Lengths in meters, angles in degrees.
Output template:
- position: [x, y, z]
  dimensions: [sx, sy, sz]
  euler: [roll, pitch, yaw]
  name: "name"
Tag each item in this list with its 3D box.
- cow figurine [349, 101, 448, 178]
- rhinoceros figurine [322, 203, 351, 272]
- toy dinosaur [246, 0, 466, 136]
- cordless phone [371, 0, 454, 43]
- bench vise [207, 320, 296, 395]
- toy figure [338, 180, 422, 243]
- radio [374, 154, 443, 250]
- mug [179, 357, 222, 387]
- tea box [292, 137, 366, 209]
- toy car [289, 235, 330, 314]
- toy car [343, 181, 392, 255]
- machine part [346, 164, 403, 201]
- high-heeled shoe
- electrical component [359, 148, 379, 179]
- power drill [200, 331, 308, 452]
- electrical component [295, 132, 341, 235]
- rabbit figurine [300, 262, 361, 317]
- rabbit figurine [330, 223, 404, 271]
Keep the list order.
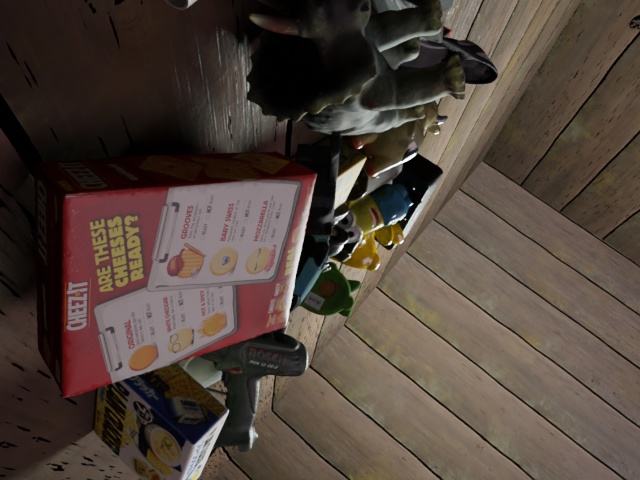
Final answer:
- position: [0.120, -0.169, 0.791]
  dimensions: [0.127, 0.085, 0.195]
  euler: [-20, -162, 19]
  name: "cow figurine"
- position: [-0.002, -0.003, 0.925]
  dimensions: [0.073, 0.112, 0.190]
  euler: [-18, 163, -31]
  name: "rhinoceros figurine"
- position: [0.026, -0.165, 0.561]
  dimensions: [0.192, 0.131, 0.405]
  euler: [-9, 178, 0]
  name: "toy dinosaur"
- position: [0.129, -0.332, 0.600]
  dimensions: [0.184, 0.089, 0.146]
  euler: [-66, 164, 8]
  name: "cordless phone"
- position: [-0.121, 0.196, 0.983]
  dimensions: [0.223, 0.129, 0.240]
  euler: [-75, -175, -83]
  name: "bench vise"
- position: [0.098, -0.052, 1.017]
  dimensions: [0.180, 0.082, 0.089]
  euler: [-27, 172, -8]
  name: "toy figure"
- position: [0.162, -0.094, 1.191]
  dimensions: [0.073, 0.131, 0.229]
  euler: [-42, 163, -40]
  name: "radio"
- position: [-0.198, 0.200, 0.855]
  dimensions: [0.107, 0.081, 0.109]
  euler: [-34, 164, -27]
  name: "mug"
- position: [-0.014, -0.074, 0.776]
  dimensions: [0.169, 0.068, 0.098]
  euler: [-39, 162, -43]
  name: "tea box"
- position: [-0.049, 0.048, 0.845]
  dimensions: [0.103, 0.109, 0.161]
  euler: [68, 44, -72]
  name: "toy car"
- position: [0.073, -0.055, 1.086]
  dimensions: [0.201, 0.073, 0.056]
  euler: [-59, 178, 4]
  name: "toy car"
- position: [0.084, -0.125, 0.961]
  dimensions: [0.243, 0.079, 0.079]
  euler: [-34, 158, -54]
  name: "machine part"
- position: [0.157, -0.241, 0.747]
  dimensions: [0.249, 0.145, 0.086]
  euler: [-40, 161, -49]
  name: "high-heeled shoe"
- position: [0.081, -0.147, 0.879]
  dimensions: [0.021, 0.094, 0.063]
  euler: [-17, -172, 34]
  name: "electrical component"
- position: [-0.143, 0.216, 0.813]
  dimensions: [0.232, 0.086, 0.207]
  euler: [9, 102, -29]
  name: "power drill"
- position: [-0.004, -0.063, 0.565]
  dimensions: [0.119, 0.048, 0.075]
  euler: [89, 6, -63]
  name: "electrical component"
- position: [0.009, 0.094, 1.153]
  dimensions: [0.170, 0.159, 0.121]
  euler: [-156, -94, -77]
  name: "rabbit figurine"
- position: [0.093, -0.028, 1.152]
  dimensions: [0.122, 0.163, 0.173]
  euler: [-4, 113, -57]
  name: "rabbit figurine"
